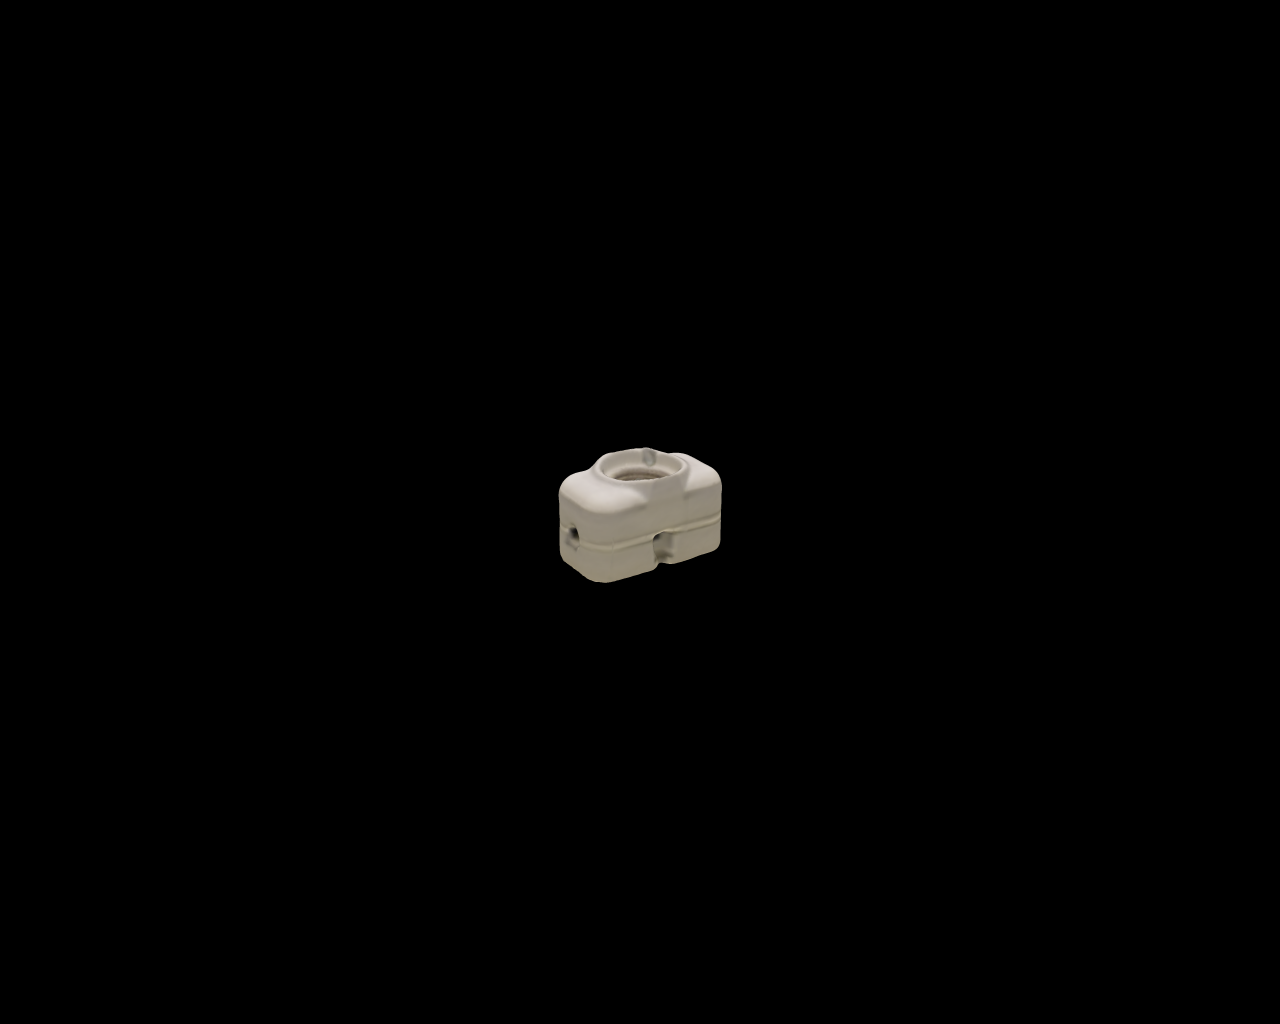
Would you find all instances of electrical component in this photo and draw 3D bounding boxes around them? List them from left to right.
[{"bbox_3d":[0.001,-0.003,0.650,0.095,0.059,0.054,-14,27,-29],"label":"electrical component"}]
